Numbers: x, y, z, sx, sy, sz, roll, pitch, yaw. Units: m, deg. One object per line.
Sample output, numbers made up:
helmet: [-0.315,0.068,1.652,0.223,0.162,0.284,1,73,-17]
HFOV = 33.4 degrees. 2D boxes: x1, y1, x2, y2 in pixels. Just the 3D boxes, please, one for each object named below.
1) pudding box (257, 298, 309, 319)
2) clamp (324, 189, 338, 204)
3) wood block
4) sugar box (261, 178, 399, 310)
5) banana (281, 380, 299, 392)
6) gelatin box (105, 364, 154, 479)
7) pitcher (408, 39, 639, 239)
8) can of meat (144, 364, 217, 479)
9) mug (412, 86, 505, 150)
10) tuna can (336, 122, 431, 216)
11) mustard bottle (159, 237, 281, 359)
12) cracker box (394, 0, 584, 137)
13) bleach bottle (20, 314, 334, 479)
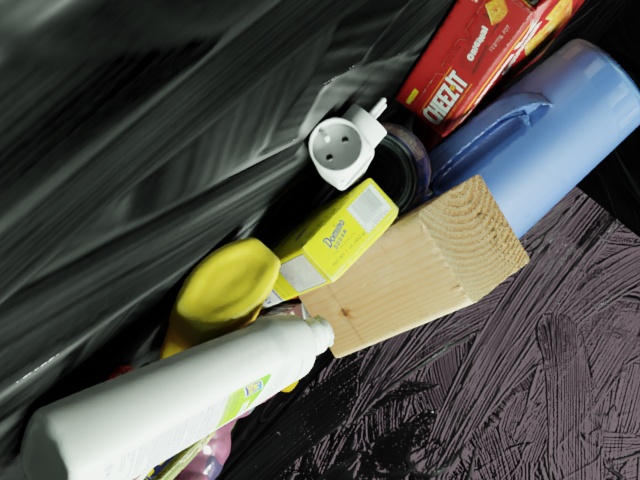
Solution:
pudding box: [-0.060,0.085,1.044,0.090,0.039,0.113,-9,-179,15]
clamp: [-0.007,0.001,1.108,0.171,0.039,0.120,-48,168,-26]
wood block: [0.077,0.029,0.977,0.090,0.091,0.207,-32,-179,-38]
sugar box: [-0.008,0.007,0.946,0.093,0.048,0.176,-45,-170,-25]
banana: [-0.012,0.134,1.313,0.069,0.037,0.198,13,136,-36]
gelatin box: [-0.160,0.157,0.858,0.089,0.073,0.030,-49,171,4]
pitcher: [0.194,-0.087,1.050,0.243,0.145,0.149,-41,-166,3]
can of meat: [-0.152,0.171,0.929,0.102,0.084,0.057,-44,170,-33]
mug: [0.154,-0.148,1.156,0.081,0.093,0.117,104,-3,-63]
tuna can: [0.055,-0.062,0.972,0.086,0.086,0.033,-54,169,31]
mustard bottle: [-0.093,0.075,0.907,0.096,0.058,0.192,-44,171,-30]
cracker box: [0.183,-0.210,1.026,0.213,0.072,0.164,-41,168,-45]
bleach bottle: [-0.096,0.119,0.808,0.250,0.068,0.103,-22,157,-34]
